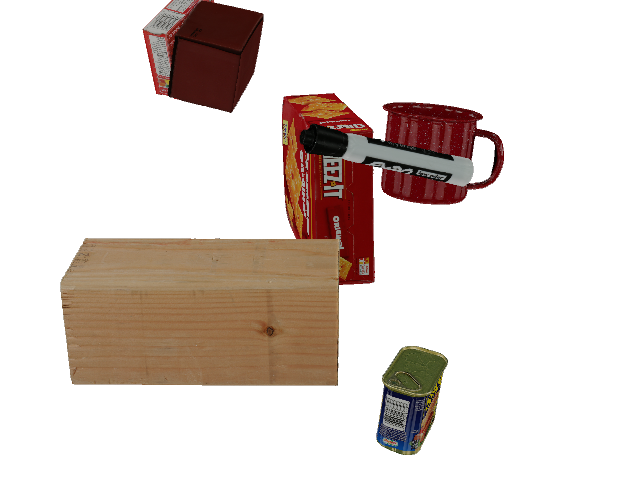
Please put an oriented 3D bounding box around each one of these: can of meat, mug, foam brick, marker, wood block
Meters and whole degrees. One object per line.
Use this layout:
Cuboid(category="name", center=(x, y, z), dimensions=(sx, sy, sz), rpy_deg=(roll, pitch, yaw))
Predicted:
Cuboid(category="can of meat", center=(0.102, 0.181, 1.207), dimensions=(0.057, 0.084, 0.102), rpy_deg=(15, 25, 16))
Cuboid(category="mug", center=(0.112, -0.079, 0.991), dimensions=(0.117, 0.081, 0.093), rpy_deg=(9, 15, 14))
Cuboid(category="foam brick", center=(-0.079, -0.142, 0.814), dimensions=(0.053, 0.051, 0.078), rpy_deg=(14, 34, 3))
Cuboid(category="marker", center=(0.042, -0.054, 0.676), dimensions=(0.121, 0.020, 0.020), rpy_deg=(10, -4, -25))
Cuboid(category="wood block", center=(-0.088, 0.055, 0.839), dimensions=(0.206, 0.091, 0.090), rpy_deg=(1, 24, 2))

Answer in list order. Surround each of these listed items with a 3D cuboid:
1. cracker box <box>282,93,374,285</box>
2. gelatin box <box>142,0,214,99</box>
Cuboid(category="cracker box", center=(0.005, -0.063, 1.172), dimensions=(0.072, 0.164, 0.214), rpy_deg=(-5, 18, -8))
Cuboid(category="gelatin box", center=(-0.129, -0.189, 1.011), dimensions=(0.030, 0.073, 0.089), rpy_deg=(16, 47, 20))
